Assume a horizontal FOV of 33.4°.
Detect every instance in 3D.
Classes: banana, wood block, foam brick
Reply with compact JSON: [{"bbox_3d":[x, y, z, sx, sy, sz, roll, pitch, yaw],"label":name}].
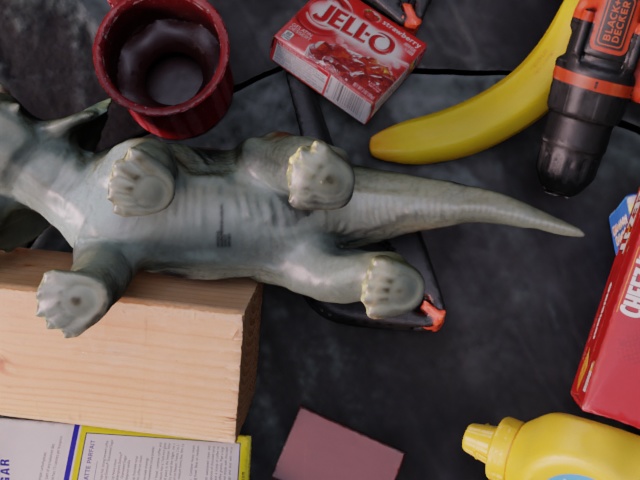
[{"bbox_3d":[0.125,-0.106,0.741,0.198,0.037,0.069,-42,86,19],"label":"banana"},{"bbox_3d":[-0.147,0.065,0.702,0.206,0.090,0.091,6,105,4],"label":"wood block"},{"bbox_3d":[0.013,0.149,0.709,0.078,0.053,0.051,23,80,7],"label":"foam brick"}]

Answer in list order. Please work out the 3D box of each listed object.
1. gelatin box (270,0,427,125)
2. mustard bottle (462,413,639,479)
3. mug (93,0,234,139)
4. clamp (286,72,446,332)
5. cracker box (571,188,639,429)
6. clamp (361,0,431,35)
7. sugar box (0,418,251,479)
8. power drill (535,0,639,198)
[{"bbox_3d":[0.020,-0.136,0.767,0.089,0.030,0.073,36,60,8],"label":"gelatin box"},{"bbox_3d":[0.176,0.148,0.634,0.192,0.096,0.058,15,58,26],"label":"mustard bottle"},{"bbox_3d":[-0.113,-0.129,0.758,0.093,0.081,0.117,-39,80,-5],"label":"mug"},{"bbox_3d":[-0.005,0.001,0.748,0.164,0.036,0.210,-44,76,-5],"label":"clamp"},{"bbox_3d":[0.277,0.054,0.627,0.214,0.072,0.164,19,91,6],"label":"cracker box"},{"bbox_3d":[0.037,-0.234,0.794,0.120,0.039,0.171,-6,78,3],"label":"clamp"},{"bbox_3d":[-0.134,0.165,0.671,0.176,0.048,0.093,4,47,-2],"label":"sugar box"},{"bbox_3d":[0.242,-0.097,0.671,0.187,0.057,0.184,15,108,5],"label":"power drill"}]
